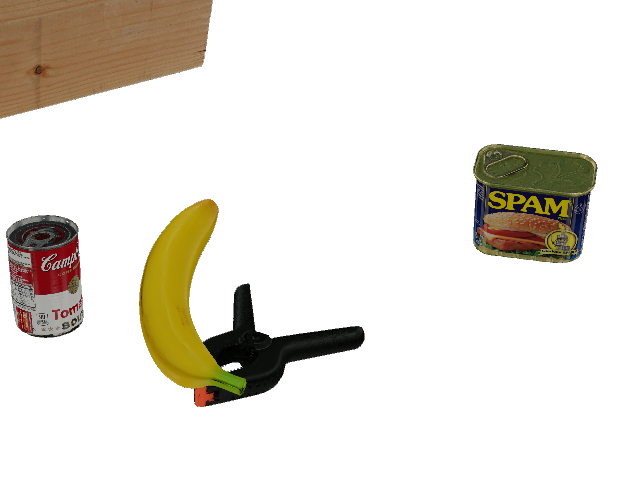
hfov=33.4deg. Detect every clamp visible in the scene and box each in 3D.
[{"bbox_3d":[-0.058,0.117,1.126,0.165,0.036,0.209,15,29,19],"label":"clamp"}]

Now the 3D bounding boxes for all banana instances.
[{"bbox_3d":[-0.103,0.041,0.806,0.069,0.198,0.037,4,-45,-18],"label":"banana"}]

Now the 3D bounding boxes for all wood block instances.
[{"bbox_3d":[-0.196,-0.173,0.840,0.205,0.091,0.090,-22,53,-35],"label":"wood block"}]

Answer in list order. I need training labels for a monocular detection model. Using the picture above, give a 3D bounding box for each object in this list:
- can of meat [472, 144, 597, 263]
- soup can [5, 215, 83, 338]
[{"bbox_3d":[0.183,-0.030,0.929,0.102,0.084,0.057,8,42,13],"label":"can of meat"},{"bbox_3d":[-0.269,0.036,1.045,0.068,0.102,0.068,2,27,-1],"label":"soup can"}]
